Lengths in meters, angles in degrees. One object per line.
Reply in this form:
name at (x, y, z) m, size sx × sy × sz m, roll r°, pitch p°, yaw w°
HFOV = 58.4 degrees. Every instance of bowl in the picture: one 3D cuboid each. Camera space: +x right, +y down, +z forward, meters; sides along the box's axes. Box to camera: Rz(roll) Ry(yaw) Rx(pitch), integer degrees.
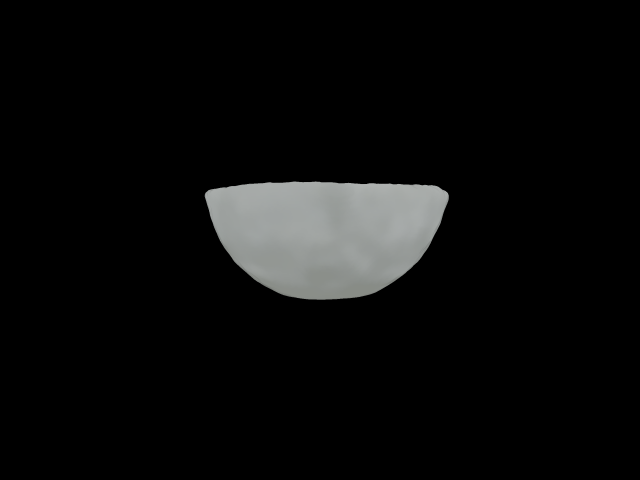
bowl at (0.004, 0.001, 0.400) m, size 0.167 × 0.075 × 0.167 m, roll 0°, pitch 2°, yaw 0°
